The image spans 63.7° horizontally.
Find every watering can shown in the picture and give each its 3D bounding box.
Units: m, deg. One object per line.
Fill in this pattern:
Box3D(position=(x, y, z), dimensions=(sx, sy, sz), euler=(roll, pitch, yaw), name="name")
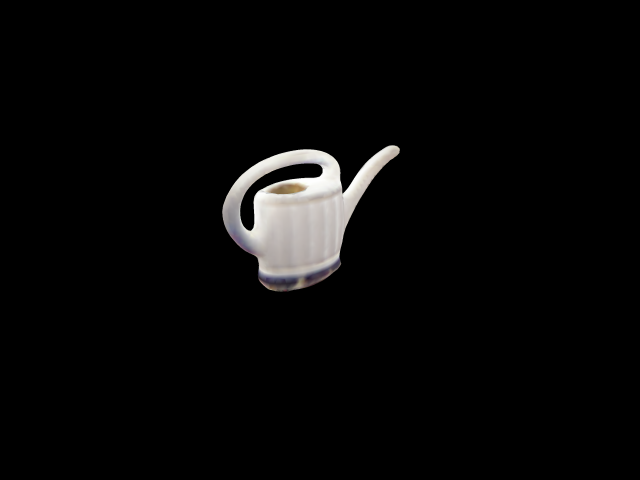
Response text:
Box3D(position=(0.003, -0.043, 0.850), dimensions=(0.350, 0.221, 0.105), euler=(-15, 25, -33), name="watering can")
